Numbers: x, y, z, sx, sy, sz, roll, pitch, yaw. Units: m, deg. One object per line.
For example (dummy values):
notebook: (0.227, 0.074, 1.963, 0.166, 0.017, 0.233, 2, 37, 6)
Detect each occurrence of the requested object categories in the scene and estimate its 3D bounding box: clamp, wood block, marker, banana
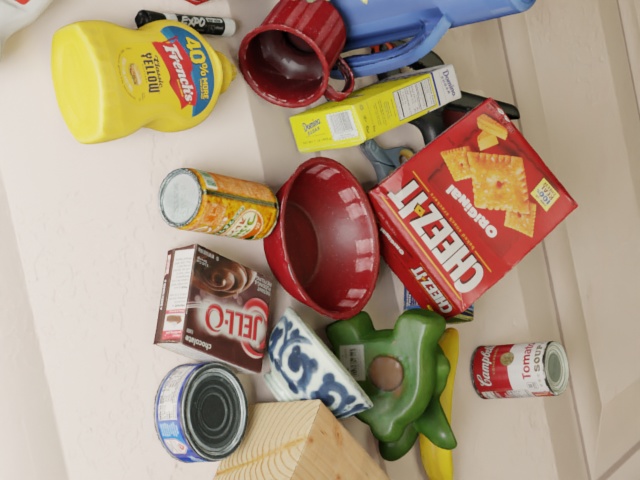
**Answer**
clamp: (0.143, -0.165, 1.266, 0.164, 0.036, 0.210, -46, 106, -26)
wood block: (0.006, 0.246, 0.988, 0.206, 0.091, 0.090, 52, 45, -33)
marker: (-0.123, -0.198, 0.977, 0.120, 0.020, 0.020, -10, 90, -53)
banana: (0.137, 0.192, 1.224, 0.069, 0.037, 0.198, 40, 52, -65)

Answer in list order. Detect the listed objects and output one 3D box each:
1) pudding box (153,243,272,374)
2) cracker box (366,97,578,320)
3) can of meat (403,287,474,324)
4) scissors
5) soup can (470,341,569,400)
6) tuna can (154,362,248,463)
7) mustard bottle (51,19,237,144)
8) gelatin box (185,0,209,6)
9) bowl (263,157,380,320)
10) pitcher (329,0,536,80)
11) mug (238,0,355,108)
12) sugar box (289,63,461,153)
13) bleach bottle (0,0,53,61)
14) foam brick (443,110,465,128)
pudding box: (-0.092, 0.063, 0.943, 0.113, 0.039, 0.090, 28, 61, -47)
cracker box: (0.161, -0.036, 1.180, 0.213, 0.072, 0.164, -38, 90, -29)
can of meat: (0.139, 0.050, 1.238, 0.101, 0.058, 0.084, 17, 71, -49)
scissors: (0.066, -0.111, 1.212, 0.201, 0.016, 0.096, 59, 40, -26)
soup can: (0.246, 0.161, 1.316, 0.068, 0.102, 0.068, 15, 71, -50)
tuna can: (-0.101, 0.148, 0.916, 0.086, 0.034, 0.086, 16, 70, -50)
mustard bottle: (-0.138, -0.139, 0.912, 0.191, 0.058, 0.096, -17, 95, -54)
gelatin box: (-0.114, -0.243, 0.954, 0.089, 0.073, 0.030, 15, 72, -52)
bowl: (-0.007, 0.001, 1.056, 0.161, 0.055, 0.162, 16, 70, -50)
pitcher: (0.096, -0.261, 1.096, 0.144, 0.243, 0.149, -39, 120, -50)
mug: (-0.014, -0.184, 1.054, 0.117, 0.093, 0.081, 36, 45, -9)
sugar box: (0.061, -0.141, 1.124, 0.175, 0.094, 0.048, -32, 110, -43)
bleach bottle: (-0.230, -0.209, 0.805, 0.102, 0.068, 0.250, 44, 52, -39)
foam brick: (0.189, -0.141, 1.351, 0.078, 0.051, 0.053, 5, 78, -52)
